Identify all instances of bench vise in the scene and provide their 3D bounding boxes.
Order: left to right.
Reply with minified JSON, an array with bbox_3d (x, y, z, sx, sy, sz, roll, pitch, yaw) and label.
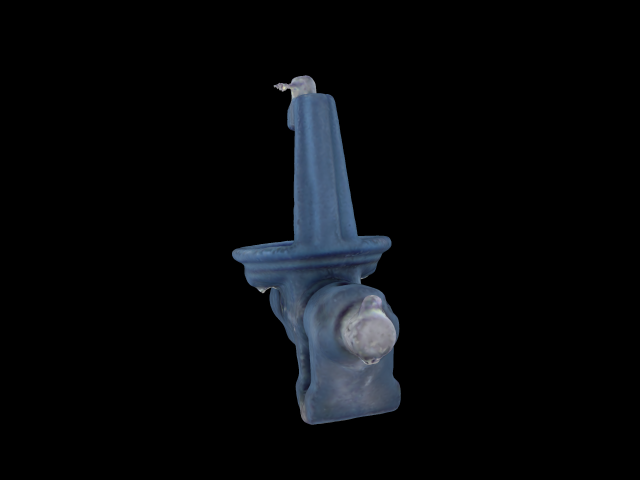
[{"bbox_3d":[0.014,-0.001,0.406,0.122,0.220,0.206,-12,21,-31],"label":"bench vise"}]
